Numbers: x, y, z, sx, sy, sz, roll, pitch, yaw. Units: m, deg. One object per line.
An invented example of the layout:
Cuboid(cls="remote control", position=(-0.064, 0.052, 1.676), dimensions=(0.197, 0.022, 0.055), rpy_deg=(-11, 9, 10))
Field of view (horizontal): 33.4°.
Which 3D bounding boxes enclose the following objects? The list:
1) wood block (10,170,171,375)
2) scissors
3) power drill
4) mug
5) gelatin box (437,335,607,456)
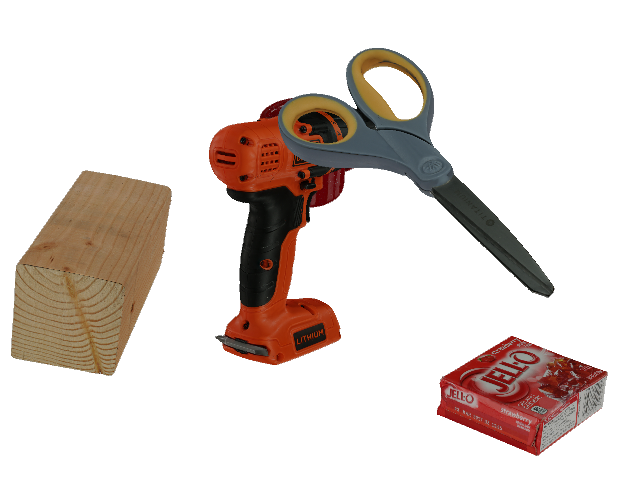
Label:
Cuboid(cls="wood block", position=(-0.200, 0.022, 0.956), dimensions=(0.090, 0.091, 0.206), rpy_deg=(11, 25, -2))
Cuboid(cls="scissors", position=(0.037, -0.032, 0.546), dimensions=(0.096, 0.202, 0.016), rpy_deg=(-17, -43, -1))
Cuboid(cls="power drill", position=(-0.017, -0.008, 0.836), dimensions=(0.057, 0.188, 0.184), rpy_deg=(11, 15, 36))
Cuboid(cls="mug", position=(-0.004, -0.090, 1.082), dimensions=(0.117, 0.081, 0.093), rpy_deg=(-14, 39, -20))
Cuboid(cls="gelatin box", position=(0.129, 0.096, 0.680), dimensions=(0.073, 0.030, 0.089), rpy_deg=(20, 26, 37))
